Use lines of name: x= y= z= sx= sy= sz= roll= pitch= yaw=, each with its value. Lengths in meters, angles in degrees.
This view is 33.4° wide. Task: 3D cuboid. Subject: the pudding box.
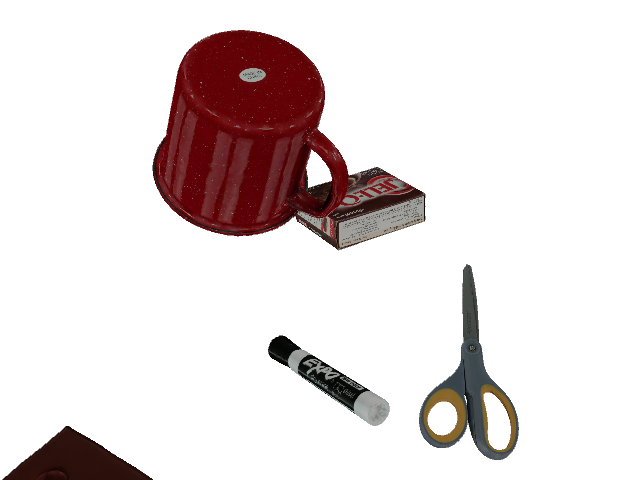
pudding box: x=0.041 y=-0.035 z=1.126 sx=0.113 sy=0.039 sz=0.090 roll=-20 pitch=30 yaw=-25

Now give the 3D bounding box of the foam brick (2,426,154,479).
foam brick: x=-0.095 y=0.127 z=0.450 sx=0.078 sy=0.051 sz=0.052 roll=23 pitch=45 yaw=30

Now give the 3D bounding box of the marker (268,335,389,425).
marker: x=0.002 y=0.094 z=0.733 sx=0.020 sy=0.020 sz=0.121 roll=0 pitch=17 yaw=-38

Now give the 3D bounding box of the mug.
mug: x=-0.035 y=-0.056 z=0.599 sx=0.117 sy=0.082 sz=0.093 roll=36 pitch=52 yaw=13

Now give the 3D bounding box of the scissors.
scissors: x=0.122 y=0.111 z=0.982 sx=0.096 sy=0.202 sz=0.016 roll=-9 pitch=-35 yaw=-9
